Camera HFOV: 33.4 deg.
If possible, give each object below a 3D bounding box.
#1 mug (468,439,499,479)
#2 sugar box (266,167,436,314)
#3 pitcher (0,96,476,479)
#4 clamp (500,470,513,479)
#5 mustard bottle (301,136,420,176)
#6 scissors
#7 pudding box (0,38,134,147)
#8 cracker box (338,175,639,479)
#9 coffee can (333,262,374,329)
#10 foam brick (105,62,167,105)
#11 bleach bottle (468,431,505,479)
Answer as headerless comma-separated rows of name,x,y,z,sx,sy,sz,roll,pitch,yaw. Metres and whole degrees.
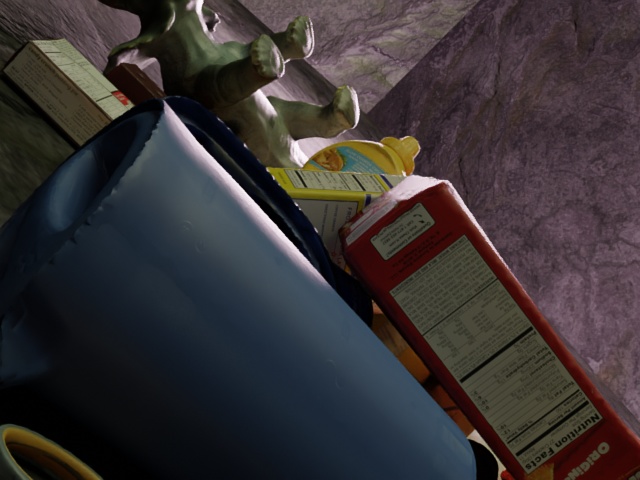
mug,0.063,0.170,0.595,0.117,0.093,0.081,15,30,-28
sugar box,-0.005,0.001,0.717,0.176,0.093,0.048,2,27,-22
pitcher,-0.036,0.054,0.501,0.242,0.149,0.145,45,-3,-22
clamp,0.181,0.208,0.694,0.039,0.120,0.171,17,35,-45
mustard bottle,0.018,-0.035,0.930,0.096,0.191,0.058,38,-30,25
scissors,-0.053,0.145,0.406,0.201,0.016,0.096,43,12,-13
pudding box,-0.182,-0.105,0.822,0.113,0.039,0.090,43,11,-5
cracker box,0.100,0.064,0.615,0.213,0.072,0.164,52,2,-3
coffee can,-0.052,0.029,0.625,0.140,0.103,0.103,39,12,-32
foam brick,-0.153,-0.106,0.903,0.078,0.051,0.053,45,10,-1
bleach bottle,0.146,0.207,0.837,0.251,0.068,0.102,50,9,36
